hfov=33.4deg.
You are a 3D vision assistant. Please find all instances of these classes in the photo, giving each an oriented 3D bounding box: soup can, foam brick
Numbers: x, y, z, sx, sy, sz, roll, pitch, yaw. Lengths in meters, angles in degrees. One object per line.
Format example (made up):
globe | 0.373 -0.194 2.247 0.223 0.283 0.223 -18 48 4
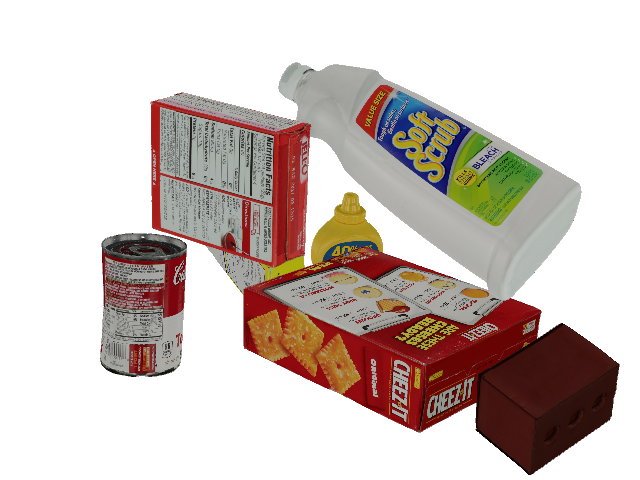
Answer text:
soup can | -0.144 0.052 0.864 0.068 0.102 0.068 4 15 -1
foam brick | 0.144 0.100 0.680 0.078 0.053 0.051 -27 42 -27

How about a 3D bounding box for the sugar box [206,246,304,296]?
sugar box | -0.072 0.009 1.109 0.048 0.093 0.176 -18 41 -20

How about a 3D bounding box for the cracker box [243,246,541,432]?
cracker box | 0.060 0.081 0.953 0.163 0.072 0.214 -18 28 -42

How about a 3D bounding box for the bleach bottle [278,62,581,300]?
bleach bottle | 0.066 -0.062 0.812 0.251 0.102 0.068 34 -29 23

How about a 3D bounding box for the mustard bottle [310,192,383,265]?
mustard bottle | 0.035 0.028 1.414 0.096 0.192 0.058 -4 26 -16

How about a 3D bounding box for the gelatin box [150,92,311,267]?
gelatin box | -0.048 -0.033 0.562 0.089 0.073 0.030 16 26 31
